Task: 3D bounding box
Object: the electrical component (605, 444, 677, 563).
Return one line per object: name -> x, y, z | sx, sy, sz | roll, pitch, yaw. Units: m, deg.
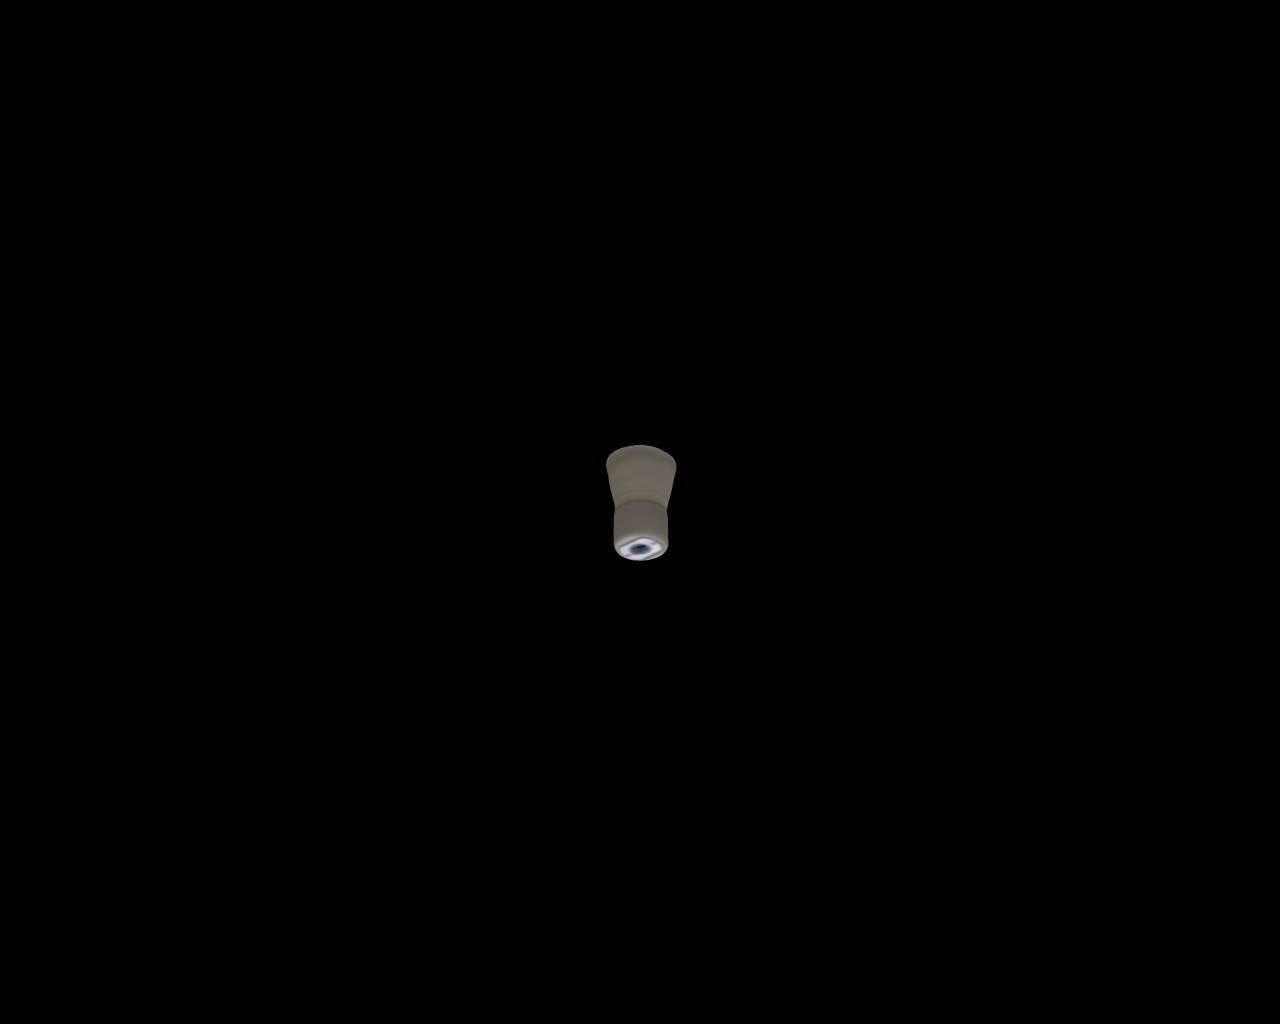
electrical component -> 0.001, -0.003, 0.650 | 0.044, 0.065, 0.044 | 0, -33, 0
